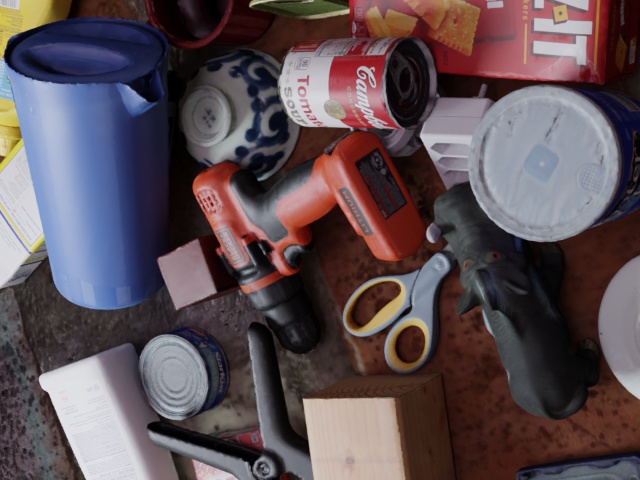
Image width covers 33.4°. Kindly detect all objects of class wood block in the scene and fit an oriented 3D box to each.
[{"bbox_3d":[0.058,0.222,0.887,0.091,0.090,0.206,-6,93,31],"label":"wood block"}]

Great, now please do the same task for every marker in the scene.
[{"bbox_3d":[-0.147,-0.099,1.006,0.020,0.020,0.121,15,103,28],"label":"marker"}]

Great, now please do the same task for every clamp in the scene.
[{"bbox_3d":[-0.040,0.185,0.936,0.210,0.036,0.165,42,114,11],"label":"clamp"}]

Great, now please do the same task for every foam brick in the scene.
[{"bbox_3d":[-0.098,0.025,0.959,0.053,0.078,0.051,-24,86,30],"label":"foam brick"}]

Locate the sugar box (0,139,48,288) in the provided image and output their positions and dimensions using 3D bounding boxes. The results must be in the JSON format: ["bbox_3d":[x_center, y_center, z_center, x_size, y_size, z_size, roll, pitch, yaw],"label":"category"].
[{"bbox_3d":[-0.291,-0.039,1.080,0.176,0.048,0.093,-41,79,30],"label":"sugar box"}]

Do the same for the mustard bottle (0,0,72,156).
[{"bbox_3d":[-0.300,-0.178,1.061,0.096,0.058,0.192,18,104,25],"label":"mustard bottle"}]

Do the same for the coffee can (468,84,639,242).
[{"bbox_3d":[0.178,-0.057,0.754,0.103,0.140,0.103,4,98,29],"label":"coffee can"}]

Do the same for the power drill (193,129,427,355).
[{"bbox_3d":[-0.006,0.001,0.882,0.188,0.057,0.184,-21,103,41],"label":"power drill"}]

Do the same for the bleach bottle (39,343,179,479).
[{"bbox_3d":[-0.187,0.234,1.046,0.103,0.067,0.251,-21,88,34],"label":"bleach bottle"}]

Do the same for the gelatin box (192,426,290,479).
[{"bbox_3d":[-0.074,0.215,0.995,0.089,0.030,0.073,-16,88,31],"label":"gelatin box"}]

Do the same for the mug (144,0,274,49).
[{"bbox_3d":[-0.100,-0.205,0.929,0.117,0.081,0.093,-28,82,29],"label":"mug"}]

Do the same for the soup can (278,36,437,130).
[{"bbox_3d":[0.027,-0.118,0.804,0.102,0.068,0.068,6,99,38],"label":"soup can"}]

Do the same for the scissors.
[{"bbox_3d":[0.105,0.040,0.879,0.202,0.016,0.096,-32,79,29],"label":"scissors"}]

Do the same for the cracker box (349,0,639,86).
[{"bbox_3d":[0.122,-0.204,0.782,0.214,0.071,0.164,11,113,34],"label":"cracker box"}]

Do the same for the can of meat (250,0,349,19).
[{"bbox_3d":[-0.016,-0.230,0.868,0.058,0.101,0.084,-3,93,29],"label":"can of meat"}]

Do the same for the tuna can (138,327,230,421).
[{"bbox_3d":[-0.131,0.127,1.015,0.086,0.033,0.086,4,98,29],"label":"tuna can"}]

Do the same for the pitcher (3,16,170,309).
[{"bbox_3d":[-0.200,-0.067,0.939,0.145,0.149,0.243,-2,125,-6],"label":"pitcher"}]
